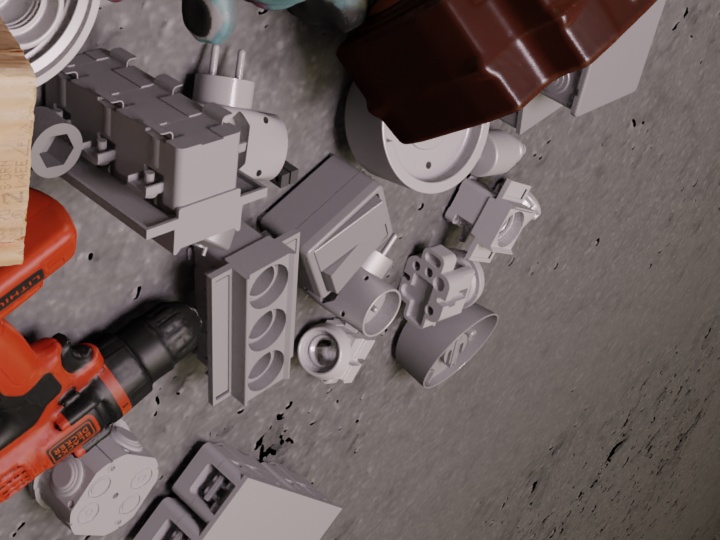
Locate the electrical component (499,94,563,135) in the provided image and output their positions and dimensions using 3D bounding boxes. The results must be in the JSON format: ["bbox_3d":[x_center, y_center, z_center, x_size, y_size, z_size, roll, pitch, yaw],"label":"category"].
[{"bbox_3d":[0.147,-0.217,0.858,0.105,0.060,0.186,-35,144,-31],"label":"electrical component"}]

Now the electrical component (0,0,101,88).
[{"bbox_3d":[-0.170,-0.131,0.494,0.108,0.060,0.108,-35,144,-30],"label":"electrical component"}]

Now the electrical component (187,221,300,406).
[{"bbox_3d":[-0.085,0.028,0.770,0.079,0.063,0.121,-31,142,-36],"label":"electrical component"}]

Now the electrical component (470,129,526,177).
[{"bbox_3d":[0.122,-0.105,0.954,0.078,0.040,0.040,-13,130,-49],"label":"electrical component"}]

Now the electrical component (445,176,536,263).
[{"bbox_3d":[0.116,-0.050,0.976,0.042,0.064,0.081,6,116,-57],"label":"electrical component"}]

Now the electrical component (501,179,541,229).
[{"bbox_3d":[0.138,-0.052,1.027,0.062,0.048,0.048,-45,149,-3],"label":"electrical component"}]

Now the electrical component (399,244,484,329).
[{"bbox_3d":[0.077,0.012,0.990,0.057,0.058,0.078,-16,132,-43],"label":"electrical component"}]

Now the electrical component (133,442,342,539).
[{"bbox_3d":[-0.105,0.220,0.937,0.105,0.060,0.186,-54,150,-2],"label":"electrical component"}]

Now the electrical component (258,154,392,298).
[{"bbox_3d":[-0.017,-0.035,0.806,0.096,0.061,0.061,-43,148,-19],"label":"electrical component"}]

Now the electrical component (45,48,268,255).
[{"bbox_3d":[-0.118,-0.068,0.571,0.079,0.121,0.063,-25,136,-41],"label":"electrical component"}]

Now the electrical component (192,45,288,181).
[{"bbox_3d":[-0.085,-0.097,0.660,0.077,0.043,0.079,3,98,-40],"label":"electrical component"}]

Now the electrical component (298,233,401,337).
[{"bbox_3d":[0.000,0.000,0.849,0.079,0.077,0.043,-57,150,2],"label":"electrical component"}]

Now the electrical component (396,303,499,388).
[{"bbox_3d":[0.084,0.069,1.049,0.099,0.064,0.099,-35,145,-30],"label":"electrical component"}]

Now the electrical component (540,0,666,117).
[{"bbox_3d":[0.185,-0.178,0.838,0.100,0.048,0.099,-26,140,-39],"label":"electrical component"}]

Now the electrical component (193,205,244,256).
[{"bbox_3d":[-0.095,-0.049,0.704,0.040,0.040,0.078,26,80,-60],"label":"electrical component"}]

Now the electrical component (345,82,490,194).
[{"bbox_3d":[0.038,-0.114,0.795,0.108,0.060,0.108,-12,109,-38],"label":"electrical component"}]

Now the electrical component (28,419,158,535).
[{"bbox_3d":[-0.186,0.143,0.754,0.080,0.051,0.080,-35,145,-30],"label":"electrical component"}]

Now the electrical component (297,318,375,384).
[{"bbox_3d":[-0.023,0.069,0.919,0.066,0.048,0.055,-61,157,10],"label":"electrical component"}]
